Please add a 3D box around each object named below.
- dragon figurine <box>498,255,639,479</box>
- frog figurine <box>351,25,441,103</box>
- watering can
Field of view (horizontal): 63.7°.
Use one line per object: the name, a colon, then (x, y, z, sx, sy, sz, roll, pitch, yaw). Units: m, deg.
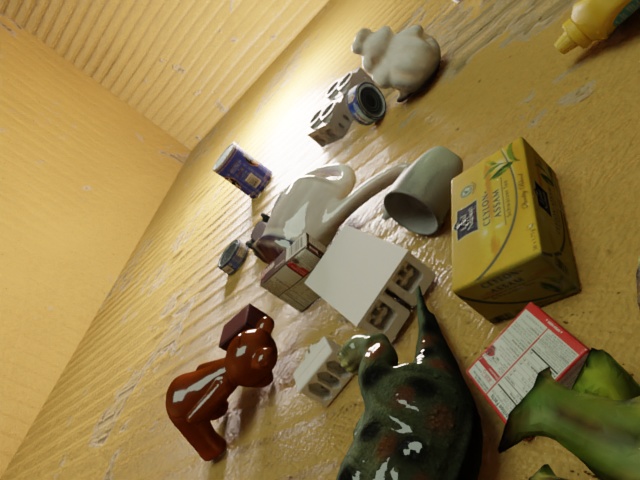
dragon figurine: (0.217, 0.144, 0.251, 0.245, 0.120, 0.413, 23, 78, 49)
frog figurine: (0.147, -0.356, 0.985, 0.136, 0.158, 0.125, -49, 24, 9)
watering can: (0.003, -0.045, 0.891, 0.347, 0.103, 0.227, 1, 57, 54)
